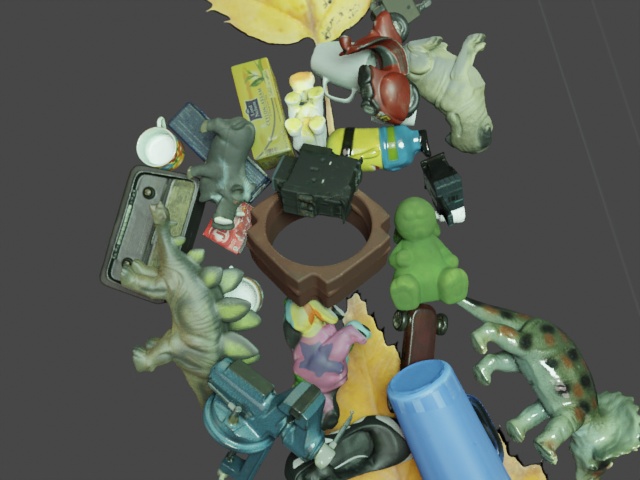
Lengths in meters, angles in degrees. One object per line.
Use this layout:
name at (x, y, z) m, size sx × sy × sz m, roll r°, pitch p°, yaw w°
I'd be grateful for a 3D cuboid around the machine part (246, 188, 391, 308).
machine part at (-0.002, -0.003, 0.880) m, size 0.201 × 0.087 × 0.202 m, roll -35°, pitch 58°, yaw -23°

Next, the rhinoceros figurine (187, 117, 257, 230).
rhinoceros figurine at (-0.153, -0.111, 0.888) m, size 0.112 × 0.073 × 0.190 m, roll 17°, pitch 107°, yaw 10°

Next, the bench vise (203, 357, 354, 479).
bench vise at (-0.090, 0.294, 0.813) m, size 0.224 × 0.129 × 0.240 m, roll 29°, pitch 117°, yaw 4°

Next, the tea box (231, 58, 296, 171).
tea box at (-0.096, -0.217, 0.945) m, size 0.068 × 0.098 × 0.169 m, roll -16°, pitch 83°, yaw 2°

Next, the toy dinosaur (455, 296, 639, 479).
toy dinosaur at (0.367, 0.212, 0.876) m, size 0.192 × 0.131 × 0.405 m, roll -23°, pitch 77°, yaw -15°

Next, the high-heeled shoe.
high-heeled shoe at (0.068, 0.345, 0.865) m, size 0.249 × 0.145 × 0.086 m, roll -10°, pitch 86°, yaw 4°

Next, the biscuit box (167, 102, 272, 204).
biscuit box at (-0.179, -0.157, 0.964) m, size 0.203 × 0.059 × 0.063 m, roll 45°, pitch 91°, yaw 5°

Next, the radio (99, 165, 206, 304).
radio at (-0.293, -0.013, 0.953) m, size 0.131 × 0.073 × 0.229 m, roll 16°, pitch 87°, yaw 5°

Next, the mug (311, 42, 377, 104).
mug at (0.036, -0.300, 0.957) m, size 0.107 × 0.080 × 0.109 m, roll 20°, pitch 92°, yaw 16°

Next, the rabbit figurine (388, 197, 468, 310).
rabbit figurine at (0.169, 0.006, 0.877) m, size 0.121 × 0.159 × 0.170 m, roll -7°, pitch 107°, yaw 11°

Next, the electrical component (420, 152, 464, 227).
electrical component at (0.212, -0.081, 0.900) m, size 0.048 × 0.074 × 0.119 m, roll -22°, pitch 46°, yaw 2°

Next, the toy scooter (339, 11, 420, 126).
toy scooter at (0.091, -0.276, 0.870) m, size 0.135 × 0.075 × 0.183 m, roll -12°, pitch 99°, yaw -35°

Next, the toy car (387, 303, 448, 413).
toy car at (0.164, 0.209, 0.916) m, size 0.089 × 0.053 × 0.202 m, roll 6°, pitch 87°, yaw -16°

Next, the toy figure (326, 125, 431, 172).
toy figure at (0.099, -0.160, 0.937) m, size 0.180 × 0.082 × 0.089 m, roll -10°, pitch 65°, yaw 10°

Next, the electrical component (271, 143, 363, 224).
electrical component at (-0.007, -0.093, 0.861) m, size 0.134 × 0.058 × 0.115 m, roll 12°, pitch 51°, yaw 10°

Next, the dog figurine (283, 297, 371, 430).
dog figurine at (-0.022, 0.211, 0.903) m, size 0.191 × 0.108 × 0.219 m, roll 36°, pitch 91°, yaw 5°

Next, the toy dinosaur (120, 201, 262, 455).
toy dinosaur at (-0.197, 0.160, 0.873) m, size 0.199 × 0.105 × 0.470 m, roll -7°, pitch 109°, yaw 2°

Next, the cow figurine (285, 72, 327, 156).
cow figurine at (-0.021, -0.216, 0.943) m, size 0.068 × 0.098 × 0.167 m, roll -7°, pitch 53°, yaw 5°

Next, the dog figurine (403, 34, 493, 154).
dog figurine at (0.211, -0.244, 0.930) m, size 0.173 × 0.121 × 0.190 m, roll 5°, pitch 101°, yaw 28°

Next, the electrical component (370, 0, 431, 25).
electrical component at (0.140, -0.427, 0.975) m, size 0.102 × 0.045 × 0.078 m, roll -41°, pitch 112°, yaw 3°
